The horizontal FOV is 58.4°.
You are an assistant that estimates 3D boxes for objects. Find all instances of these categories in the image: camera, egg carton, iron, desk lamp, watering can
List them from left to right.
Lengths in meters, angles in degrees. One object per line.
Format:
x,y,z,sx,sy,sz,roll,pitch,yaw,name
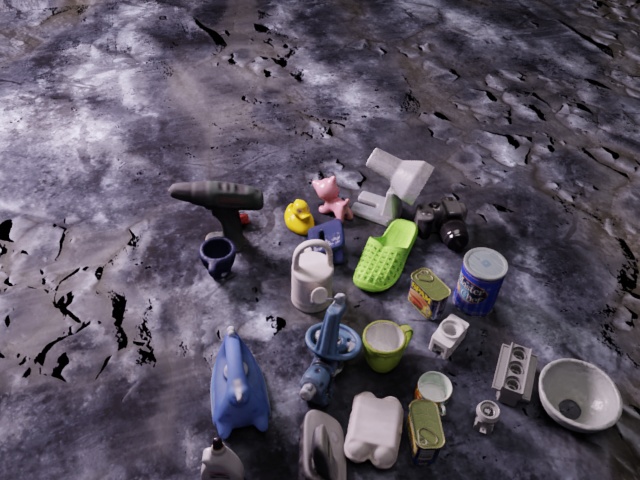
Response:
-0.174,0.265,1.179,0.119,0.141,0.258,-8,45,-11,iron
-0.013,0.079,1.340,0.101,0.194,0.172,-23,50,-24,watering can
0.109,0.375,1.134,0.107,0.069,0.150,10,45,7,egg carton
0.196,-0.143,1.563,0.202,0.214,0.118,20,47,16,desk lamp
0.340,-0.044,1.551,0.143,0.101,0.136,-4,45,-7,camera

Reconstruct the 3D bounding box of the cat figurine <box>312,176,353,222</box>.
0.037,-0.121,1.601,0.067,0.118,0.127,-32,54,-30,cat figurine

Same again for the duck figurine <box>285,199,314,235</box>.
-0.056,-0.075,1.571,0.078,0.086,0.104,-23,50,-24,duck figurine

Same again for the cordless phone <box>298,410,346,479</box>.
0.006,0.368,1.053,0.094,0.185,0.147,-1,45,-4,cordless phone

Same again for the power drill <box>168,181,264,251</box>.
-0.257,-0.064,1.462,0.230,0.208,0.075,-6,45,-9,power drill

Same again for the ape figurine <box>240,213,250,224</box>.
-0.234,-0.084,1.567,0.076,0.092,0.077,-14,47,-17,ape figurine

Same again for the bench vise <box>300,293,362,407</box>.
0.026,0.227,1.173,0.121,0.220,0.207,6,44,3,bench vise

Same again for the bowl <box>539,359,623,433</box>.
0.531,0.336,1.194,0.167,0.075,0.167,2,44,-1,bowl

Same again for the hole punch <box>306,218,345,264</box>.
0.014,0.005,1.490,0.101,0.091,0.108,-2,45,-5,hole punch

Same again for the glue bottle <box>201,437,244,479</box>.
-0.178,0.396,1.023,0.078,0.173,0.037,1,44,-2,glue bottle

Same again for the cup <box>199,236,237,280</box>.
-0.252,0.062,1.414,0.091,0.095,0.117,4,44,1,cup
